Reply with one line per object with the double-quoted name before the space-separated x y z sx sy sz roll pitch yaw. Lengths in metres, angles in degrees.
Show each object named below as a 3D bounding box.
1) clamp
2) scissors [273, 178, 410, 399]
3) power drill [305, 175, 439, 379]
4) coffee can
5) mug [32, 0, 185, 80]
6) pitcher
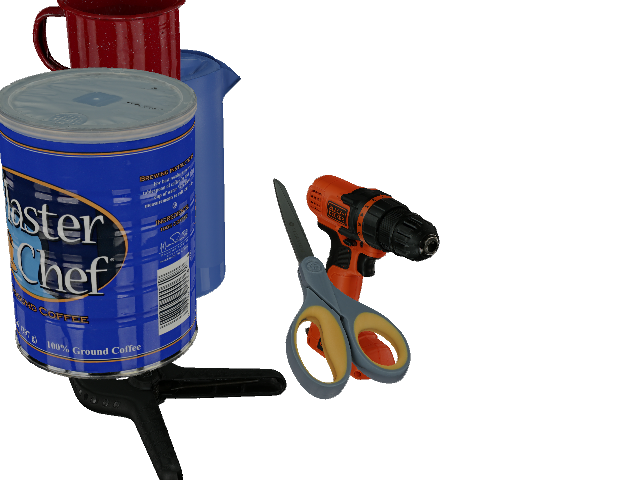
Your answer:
"clamp" -0.147 0.132 0.975 0.210 0.036 0.164 25 37 31
"scissors" 0.013 0.031 0.770 0.096 0.201 0.016 10 -46 -13
"power drill" 0.047 0.041 1.074 0.057 0.188 0.185 -7 22 -32
"coffee can" -0.118 -0.011 0.576 0.103 0.140 0.103 2 26 -1
"mug" -0.158 -0.144 0.798 0.117 0.081 0.093 5 31 4
"pitcher" -0.168 -0.063 1.075 0.149 0.243 0.144 11 27 26
